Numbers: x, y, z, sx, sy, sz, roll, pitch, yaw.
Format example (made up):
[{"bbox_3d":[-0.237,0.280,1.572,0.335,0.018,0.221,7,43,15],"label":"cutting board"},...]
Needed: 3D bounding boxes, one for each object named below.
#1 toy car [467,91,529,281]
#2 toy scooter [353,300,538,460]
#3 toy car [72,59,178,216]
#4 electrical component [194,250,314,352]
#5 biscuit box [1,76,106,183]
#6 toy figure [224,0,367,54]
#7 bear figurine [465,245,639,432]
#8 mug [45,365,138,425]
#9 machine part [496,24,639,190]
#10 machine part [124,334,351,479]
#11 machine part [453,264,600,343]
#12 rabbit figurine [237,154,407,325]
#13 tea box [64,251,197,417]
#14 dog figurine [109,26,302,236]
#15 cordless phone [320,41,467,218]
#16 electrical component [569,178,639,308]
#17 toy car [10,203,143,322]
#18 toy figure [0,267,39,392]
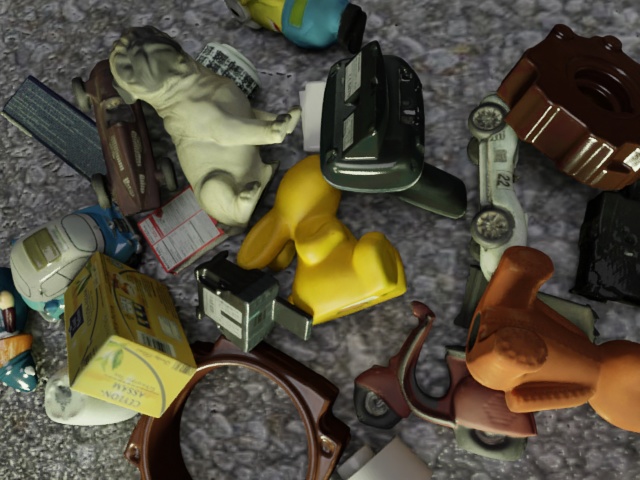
[{"bbox_3d":[0.181,-0.056,0.552,0.056,0.073,0.201,-1,70,14],"label":"toy car"},{"bbox_3d":[0.130,0.137,0.547,0.184,0.075,0.135,10,80,15],"label":"toy scooter"},{"bbox_3d":[-0.220,-0.121,0.600,0.089,0.053,0.202,-13,66,-14],"label":"toy car"},{"bbox_3d":[-0.068,0.070,0.534,0.119,0.074,0.048,32,44,23],"label":"electrical component"},{"bbox_3d":[-0.293,-0.119,0.666,0.203,0.059,0.063,36,88,13],"label":"biscuit box"},{"bbox_3d":[-0.030,-0.279,0.634,0.180,0.082,0.089,24,74,17],"label":"toy figure"},{"bbox_3d":[0.232,0.103,0.464,0.196,0.131,0.120,17,58,10],"label":"bear figurine"},{"bbox_3d":[-0.237,0.168,0.589,0.110,0.107,0.080,2,84,12],"label":"mug"},{"bbox_3d":[0.268,-0.134,0.530,0.179,0.056,0.179,8,57,-12],"label":"machine part"},{"bbox_3d":[-0.086,0.213,0.567,0.201,0.087,0.201,28,89,12],"label":"machine part"},{"bbox_3d":[0.217,0.074,0.558,0.139,0.039,0.084,17,80,13],"label":"machine part"},{"bbox_3d":[-0.001,-0.002,0.576,0.162,0.122,0.173,-21,81,23],"label":"rabbit figurine"},{"bbox_3d":[-0.200,0.091,0.553,0.068,0.098,0.170,-52,34,4],"label":"tea box"},{"bbox_3d":[-0.136,-0.109,0.560,0.191,0.121,0.172,23,100,-2],"label":"dog figurine"},{"bbox_3d":[0.092,-0.105,0.560,0.089,0.184,0.146,-26,53,48],"label":"cordless phone"},{"bbox_3d":[0.326,0.005,0.539,0.115,0.058,0.134,13,84,10],"label":"electrical component"},{"bbox_3d":[-0.296,0.022,0.624,0.162,0.103,0.109,-33,79,6],"label":"toy car"},{"bbox_3d":[-0.377,0.111,0.648,0.058,0.064,0.154,-17,74,-10],"label":"toy figure"}]
